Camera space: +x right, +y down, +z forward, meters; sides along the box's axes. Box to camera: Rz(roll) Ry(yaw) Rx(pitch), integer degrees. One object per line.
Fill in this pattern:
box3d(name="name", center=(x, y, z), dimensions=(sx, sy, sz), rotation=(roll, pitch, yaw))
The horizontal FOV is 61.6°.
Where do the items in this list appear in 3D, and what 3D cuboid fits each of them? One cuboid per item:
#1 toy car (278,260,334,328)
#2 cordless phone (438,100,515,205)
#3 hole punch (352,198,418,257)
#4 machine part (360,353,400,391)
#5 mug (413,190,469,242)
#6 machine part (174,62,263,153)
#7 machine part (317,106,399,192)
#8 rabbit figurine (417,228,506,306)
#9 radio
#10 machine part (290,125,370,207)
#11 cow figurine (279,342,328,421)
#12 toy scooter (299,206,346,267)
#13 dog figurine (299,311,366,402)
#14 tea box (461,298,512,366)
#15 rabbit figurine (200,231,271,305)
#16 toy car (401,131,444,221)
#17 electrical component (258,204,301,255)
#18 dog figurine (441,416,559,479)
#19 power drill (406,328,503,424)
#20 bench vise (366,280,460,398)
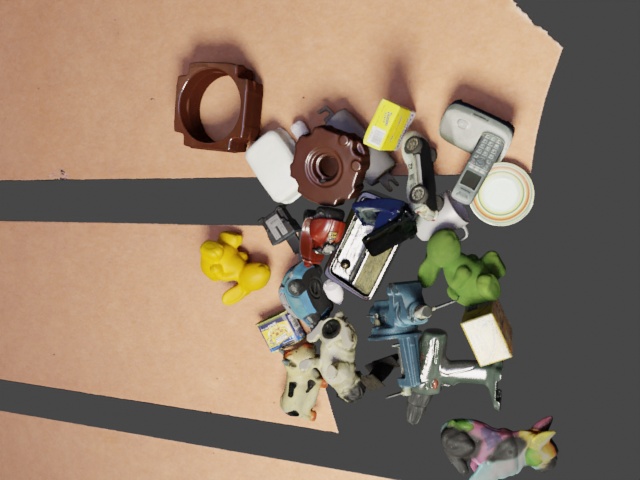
box3d(name="toy car", center=(-0.043, 0.130, 1.276), dimensions=(0.103, 0.109, 0.161), rotation=(-12, 107, 38))
box3d(name="cordless phone", center=(0.295, -0.176, 1.098), dimensions=(0.147, 0.089, 0.184), rotation=(29, 105, 13))
box3d(name="hole punch", center=(0.132, -0.038, 1.091), dimensions=(0.116, 0.142, 0.092), rotation=(-25, 62, 6))
box3d(name="machine part", center=(0.133, 0.295, 1.210), dimensions=(0.084, 0.139, 0.039), rotation=(-20, 92, 22))
box3d(name="mug", center=(0.259, -0.037, 1.150), dimensions=(0.107, 0.081, 0.109), rotation=(-32, 102, 31))
box3d(name="machine part", center=(-0.240, -0.311, 1.273), dimensions=(0.202, 0.087, 0.200), rotation=(10, 98, 24))
box3d(name="machine part", center=(0.086, -0.204, 1.182), dimensions=(0.079, 0.079, 0.243), rotation=(-44, 81, 21))
box3d(name="rabbit figurine", center=(0.282, 0.045, 1.124), dimensions=(0.170, 0.121, 0.159), rotation=(49, 142, -15))
box3d(name="radio", center=(0.110, 0.006, 1.207), dimensions=(0.131, 0.073, 0.229), rotation=(28, 105, 13))
box3d(name="machine part", center=(0.018, -0.157, 1.151), dimensions=(0.180, 0.056, 0.179), rotation=(7, 107, 25))
box3d(name="cow figurine", center=(-0.048, 0.334, 1.294), dimensions=(0.127, 0.086, 0.194), rotation=(11, 107, -16))
box3d(name="toy scooter", center=(-0.002, -0.004, 1.197), dimensions=(0.075, 0.184, 0.135), rotation=(11, 86, -21))
box3d(name="dog figurine", center=(0.058, 0.276, 1.255), dimensions=(0.121, 0.190, 0.172), rotation=(19, 72, 40))
box3d(name="tea box", center=(0.343, 0.178, 1.097), dimensions=(0.068, 0.169, 0.098), rotation=(-24, 88, 21))
box3d(name="rabbit figurine", center=(-0.204, 0.079, 1.312), dimensions=(0.173, 0.122, 0.162), rotation=(19, 109, 16))
box3d(name="toy car", center=(0.209, -0.132, 1.110), dimensions=(0.056, 0.073, 0.202), rotation=(-21, 60, 38))
box3d(name="electrical component", center=(-0.087, -0.018, 1.292), dimensions=(0.075, 0.048, 0.119), rotation=(-30, 86, 23))
box3d(name="dog figurine", center=(0.395, 0.431, 1.156), dimensions=(0.219, 0.108, 0.191), rotation=(-40, 81, 17))
box3d(name="power drill", center=(0.298, 0.317, 1.192), dimensions=(0.208, 0.086, 0.231), rotation=(7, 98, 27))
box3d(name="bench vise", center=(0.182, 0.210, 1.145), dimensions=(0.224, 0.129, 0.240), rotation=(-18, 77, 56))
